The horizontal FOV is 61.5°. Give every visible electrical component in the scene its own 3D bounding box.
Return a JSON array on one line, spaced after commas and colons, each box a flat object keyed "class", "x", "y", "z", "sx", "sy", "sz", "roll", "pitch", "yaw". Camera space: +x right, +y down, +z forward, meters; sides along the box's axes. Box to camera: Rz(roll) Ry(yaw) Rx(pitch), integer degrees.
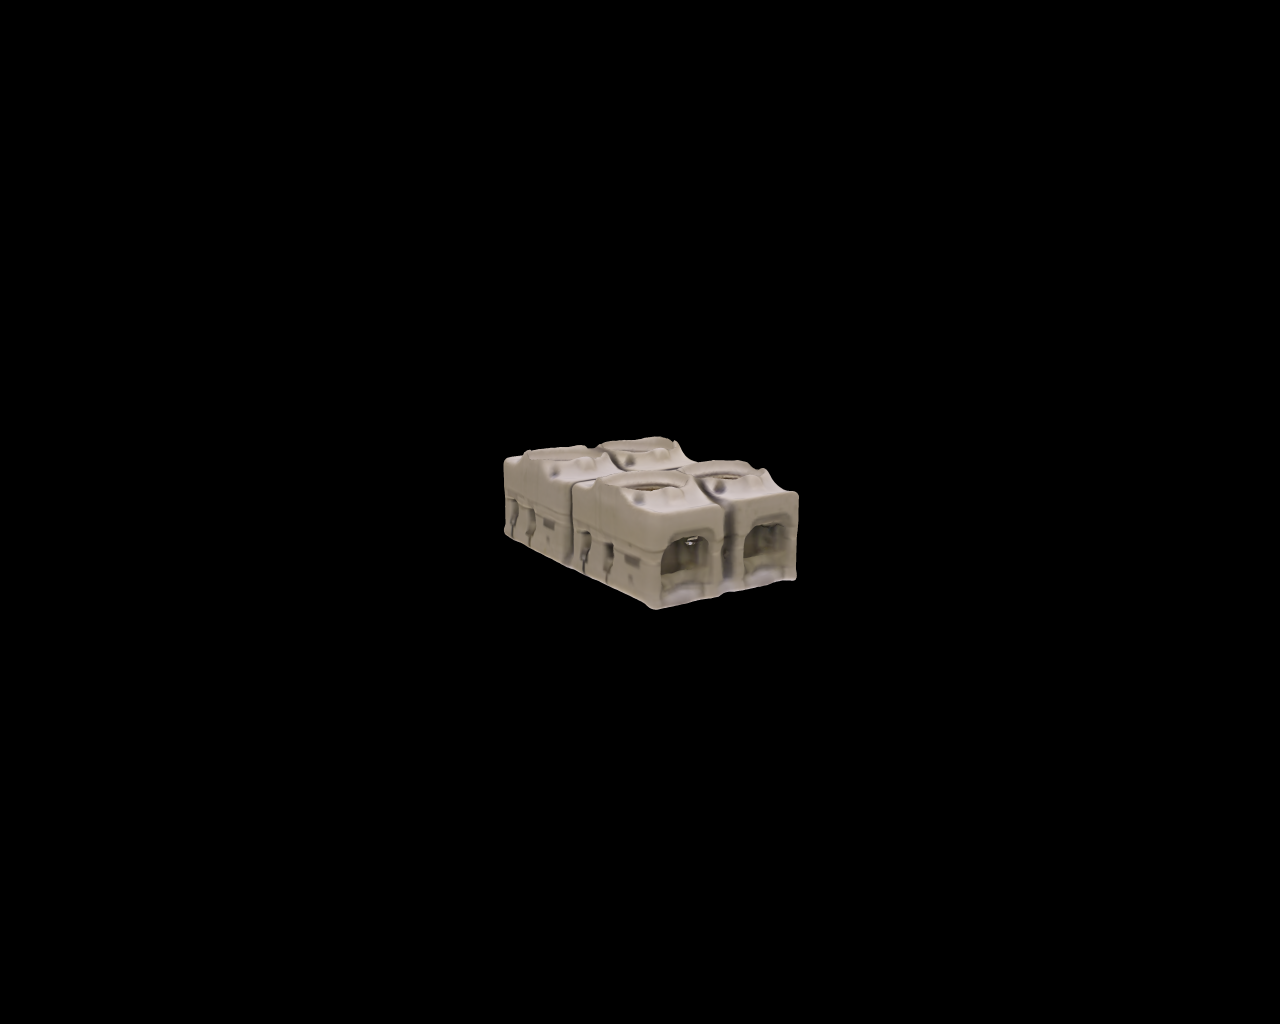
[{"class": "electrical component", "x": 0.001, "y": -0.003, "z": 0.650, "sx": 0.105, "sy": 0.060, "sz": 0.186, "roll": -8, "pitch": 16, "yaw": -31}]
